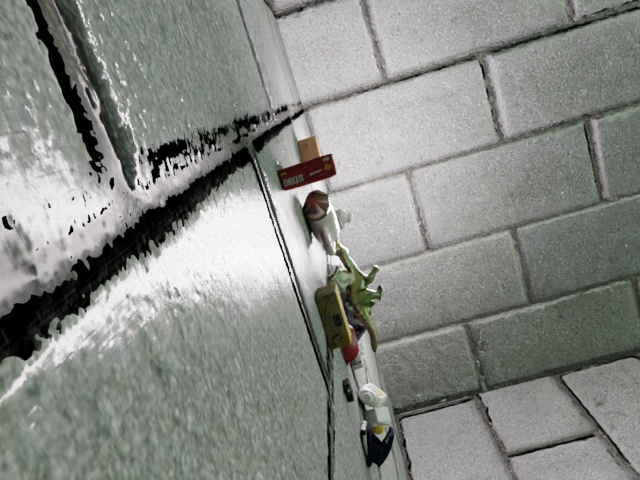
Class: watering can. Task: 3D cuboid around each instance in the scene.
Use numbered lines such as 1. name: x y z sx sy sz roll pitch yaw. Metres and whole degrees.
1. watering can: 0.006 -0.098 1.938 0.356 0.104 0.219 -99 171 -48

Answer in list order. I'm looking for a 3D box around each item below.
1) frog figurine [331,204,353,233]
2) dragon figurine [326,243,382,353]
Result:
1. frog figurine: 0.061 -0.093 2.207 0.120 0.159 0.140 67 8 -65
2. dragon figurine: 0.113 0.200 1.916 0.241 0.120 0.419 15 57 -33
